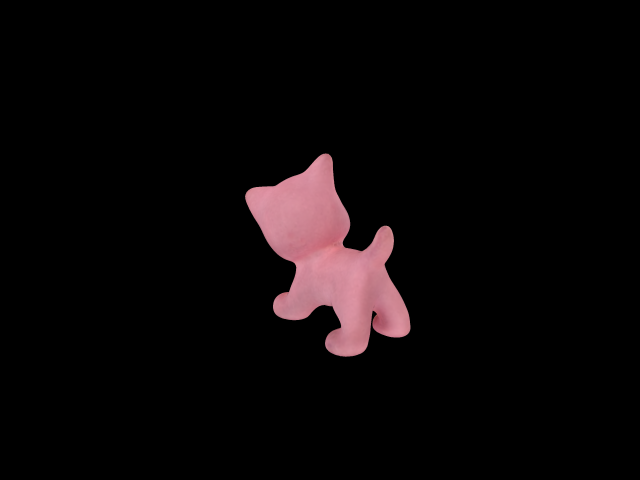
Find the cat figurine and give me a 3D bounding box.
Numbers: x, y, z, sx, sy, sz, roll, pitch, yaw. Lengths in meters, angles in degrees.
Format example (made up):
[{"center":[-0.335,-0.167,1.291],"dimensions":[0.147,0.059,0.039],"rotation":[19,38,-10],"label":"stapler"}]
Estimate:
[{"center":[0.004,0.001,0.400],"dimensions":[0.067,0.118,0.127],"rotation":[-17,27,-38],"label":"cat figurine"}]
